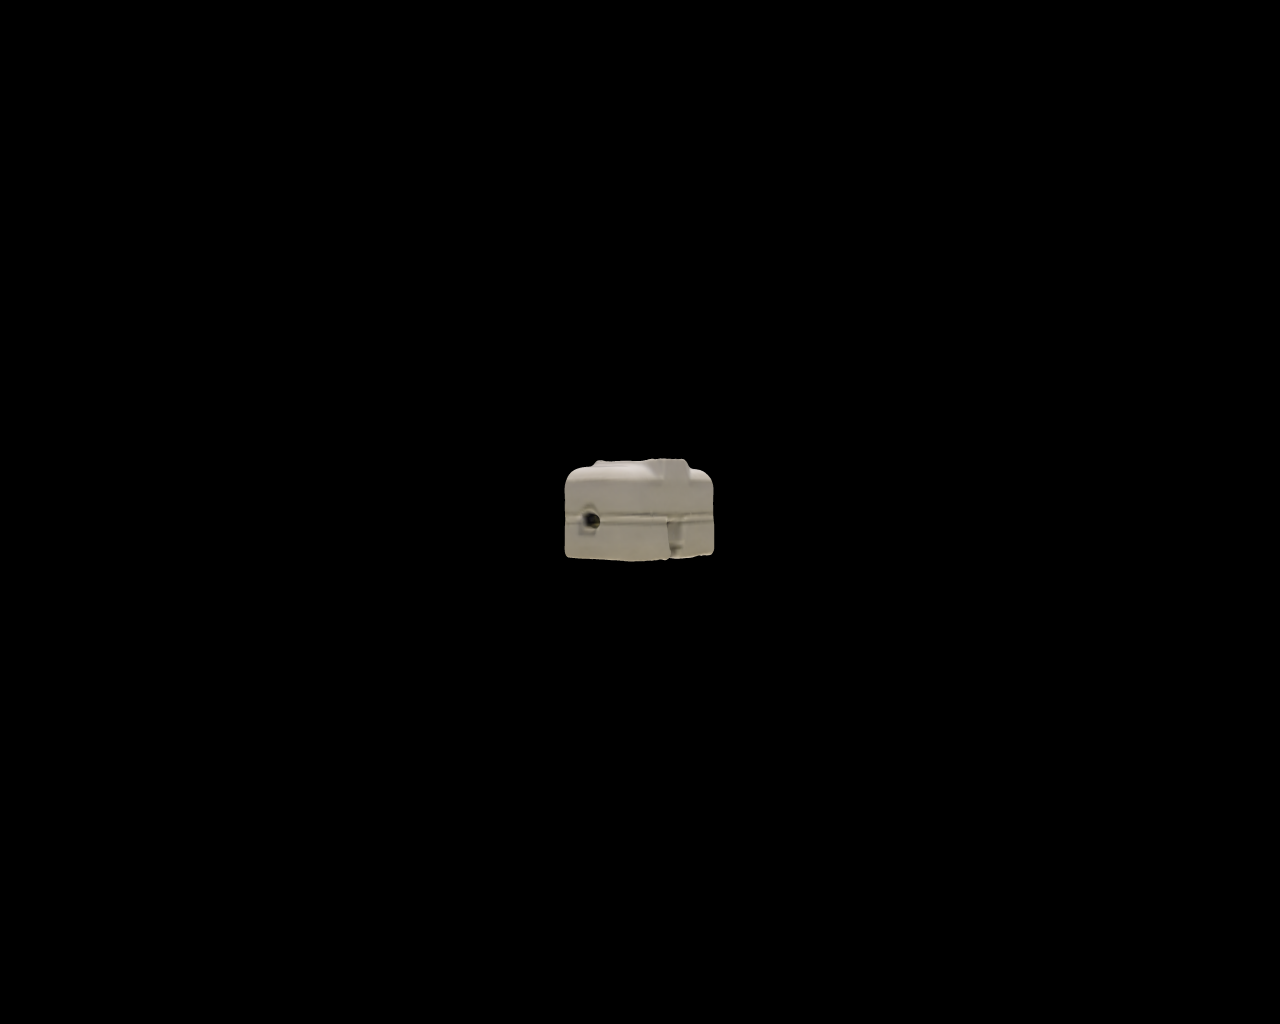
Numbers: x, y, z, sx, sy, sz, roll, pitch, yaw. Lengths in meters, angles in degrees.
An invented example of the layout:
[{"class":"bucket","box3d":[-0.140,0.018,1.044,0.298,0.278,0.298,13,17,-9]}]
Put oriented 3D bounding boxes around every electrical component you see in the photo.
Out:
[{"class":"electrical component","box3d":[0.001,-0.003,0.650,0.054,0.059,0.095,0,0,39]}]
